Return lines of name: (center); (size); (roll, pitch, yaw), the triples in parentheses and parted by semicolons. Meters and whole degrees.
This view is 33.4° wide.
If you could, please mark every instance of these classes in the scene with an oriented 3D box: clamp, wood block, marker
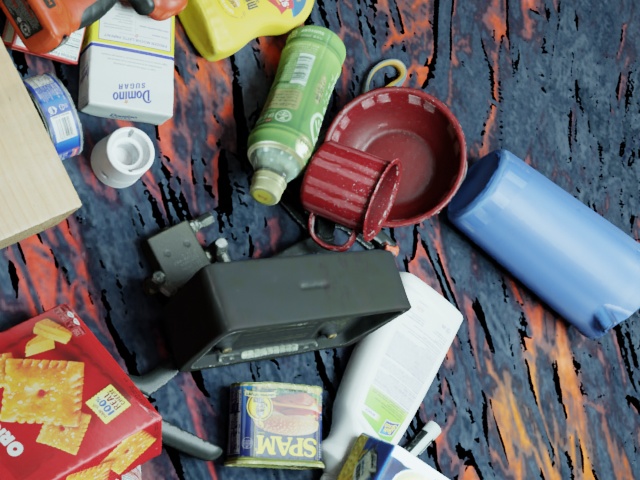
clamp: (-0.008, 0.001, 1.170); (0.209, 0.036, 0.164); (22, 61, -25)
clamp: (-0.177, 0.156, 1.050); (0.171, 0.039, 0.120); (7, 63, -29)
wood block: (-0.317, -0.099, 0.997); (0.090, 0.091, 0.206); (-27, 93, -30)
marker: (0.091, 0.247, 1.186); (0.121, 0.020, 0.020); (-41, 100, -29)

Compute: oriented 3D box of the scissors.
scissors: (0.053, -0.131, 1.248); (0.096, 0.016, 0.201); (44, 63, -14)

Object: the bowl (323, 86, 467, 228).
bowl: (0.084, -0.088, 1.200); (0.162, 0.055, 0.162); (-2, 80, 9)

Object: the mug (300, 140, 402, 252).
mug: (0.027, -0.045, 1.128); (0.081, 0.093, 0.117); (22, 89, 16)

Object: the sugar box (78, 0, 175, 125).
sugar box: (-0.200, -0.213, 1.111); (0.093, 0.048, 0.176); (7, 79, -28)

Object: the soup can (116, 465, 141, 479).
soup can: (-0.195, 0.241, 0.974); (0.068, 0.102, 0.068); (-5, 121, -9)

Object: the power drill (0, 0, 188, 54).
power drill: (-0.230, -0.275, 1.025); (0.187, 0.057, 0.184); (-40, 105, -39)

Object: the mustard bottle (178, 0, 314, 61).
mustard bottle: (-0.064, -0.273, 1.190); (0.191, 0.058, 0.096); (-28, 91, -31)

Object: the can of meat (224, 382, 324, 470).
can of meat: (-0.046, 0.193, 1.103); (0.101, 0.058, 0.084); (9, 73, -27)

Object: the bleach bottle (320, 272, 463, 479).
bleach bottle: (0.060, 0.164, 1.164); (0.102, 0.068, 0.250); (38, 67, -16)

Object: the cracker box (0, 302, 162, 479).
cracker box: (-0.271, 0.166, 0.933); (0.213, 0.072, 0.164); (-27, 57, -30)

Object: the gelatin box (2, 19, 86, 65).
gelatin box: (-0.270, -0.226, 1.061); (0.073, 0.030, 0.089); (10, 97, -42)

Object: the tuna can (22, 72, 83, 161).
tuna can: (-0.264, -0.117, 1.032); (0.033, 0.086, 0.086); (-26, 92, -29)

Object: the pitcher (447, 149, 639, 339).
pitcher: (0.275, -0.005, 1.288); (0.242, 0.149, 0.145); (36, 80, -14)
